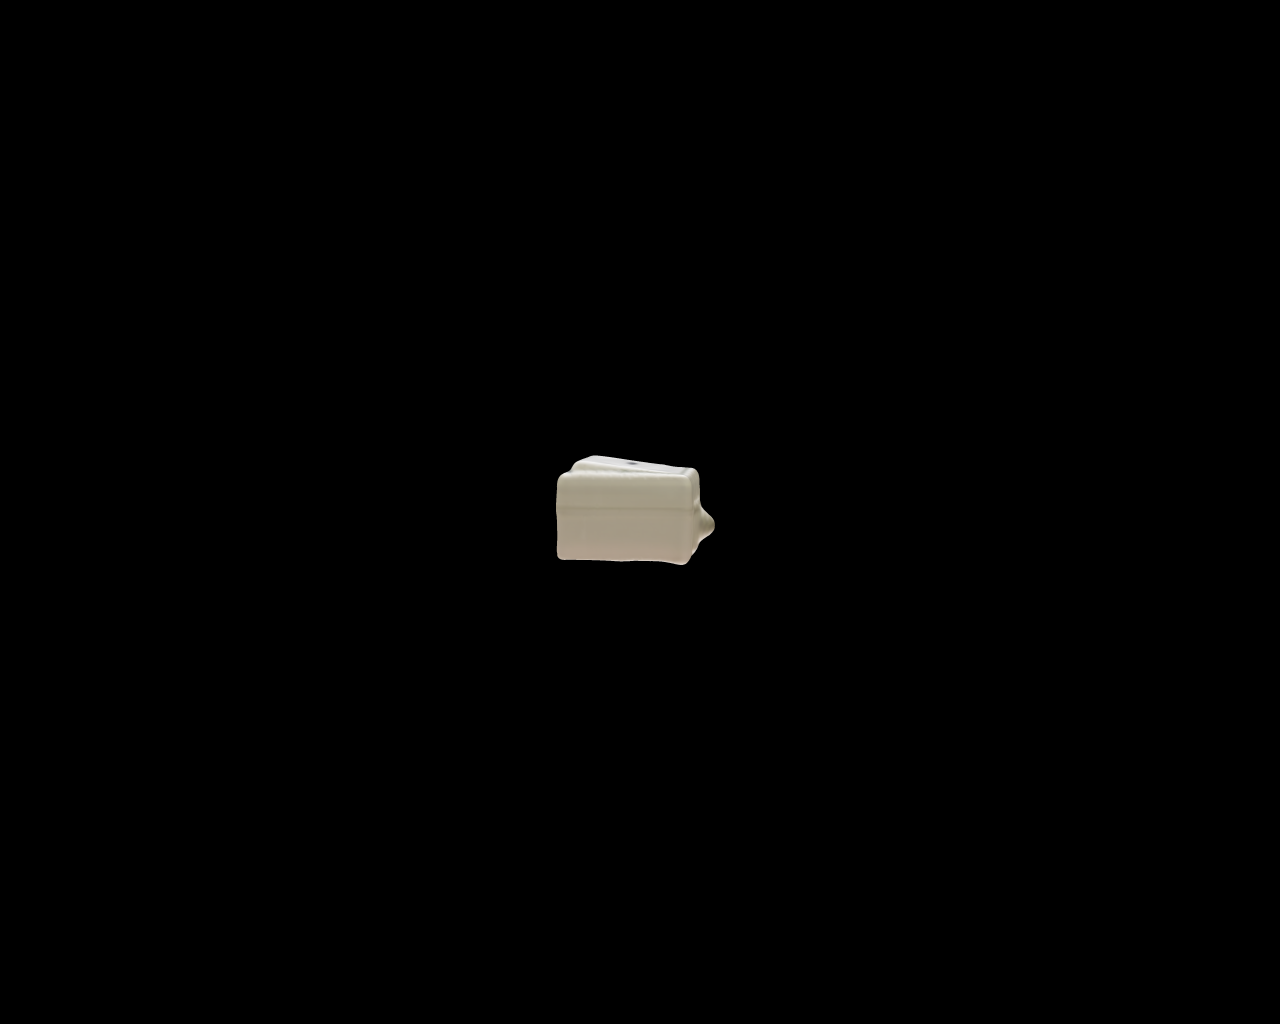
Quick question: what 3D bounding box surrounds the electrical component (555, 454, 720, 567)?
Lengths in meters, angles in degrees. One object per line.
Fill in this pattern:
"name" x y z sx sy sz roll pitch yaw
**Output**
"electrical component" 0.001 -0.003 0.650 0.096 0.061 0.062 1 8 9
